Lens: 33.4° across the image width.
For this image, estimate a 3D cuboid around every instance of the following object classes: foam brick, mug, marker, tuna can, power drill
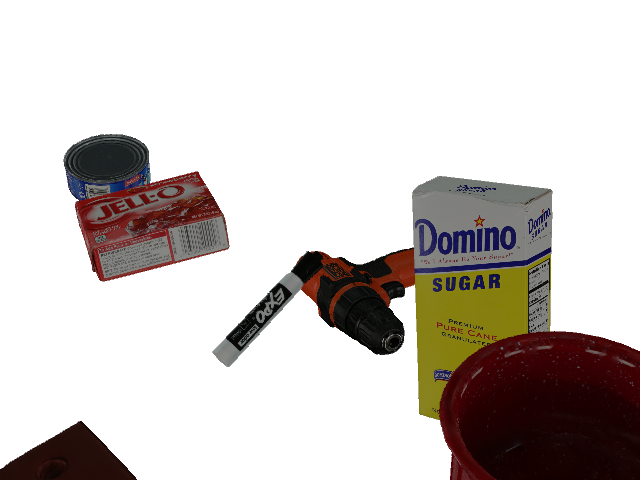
[{"bbox_3d":[-0.108,0.134,0.495,0.052,0.051,0.078,-30,43,-29],"label":"foam brick"},{"bbox_3d":[0.101,0.095,0.393,0.117,0.081,0.093,5,36,9],"label":"mug"},{"bbox_3d":[-0.041,0.054,0.877,0.020,0.121,0.020,40,-14,12],"label":"marker"},{"bbox_3d":[-0.217,-0.072,1.089,0.086,0.034,0.086,0,39,-1],"label":"tuna can"},{"bbox_3d":[0.088,0.046,1.071,0.187,0.057,0.185,-12,28,-23],"label":"power drill"}]

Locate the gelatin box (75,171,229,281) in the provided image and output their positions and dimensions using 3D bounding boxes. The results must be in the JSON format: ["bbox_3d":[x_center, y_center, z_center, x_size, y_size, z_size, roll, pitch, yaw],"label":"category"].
[{"bbox_3d":[-0.113,-0.011,0.706,0.089,0.030,0.073,-15,30,-13],"label":"gelatin box"}]

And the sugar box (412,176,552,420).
[{"bbox_3d":[0.114,0.047,0.754,0.093,0.176,0.048,9,23,38],"label":"sugar box"}]
